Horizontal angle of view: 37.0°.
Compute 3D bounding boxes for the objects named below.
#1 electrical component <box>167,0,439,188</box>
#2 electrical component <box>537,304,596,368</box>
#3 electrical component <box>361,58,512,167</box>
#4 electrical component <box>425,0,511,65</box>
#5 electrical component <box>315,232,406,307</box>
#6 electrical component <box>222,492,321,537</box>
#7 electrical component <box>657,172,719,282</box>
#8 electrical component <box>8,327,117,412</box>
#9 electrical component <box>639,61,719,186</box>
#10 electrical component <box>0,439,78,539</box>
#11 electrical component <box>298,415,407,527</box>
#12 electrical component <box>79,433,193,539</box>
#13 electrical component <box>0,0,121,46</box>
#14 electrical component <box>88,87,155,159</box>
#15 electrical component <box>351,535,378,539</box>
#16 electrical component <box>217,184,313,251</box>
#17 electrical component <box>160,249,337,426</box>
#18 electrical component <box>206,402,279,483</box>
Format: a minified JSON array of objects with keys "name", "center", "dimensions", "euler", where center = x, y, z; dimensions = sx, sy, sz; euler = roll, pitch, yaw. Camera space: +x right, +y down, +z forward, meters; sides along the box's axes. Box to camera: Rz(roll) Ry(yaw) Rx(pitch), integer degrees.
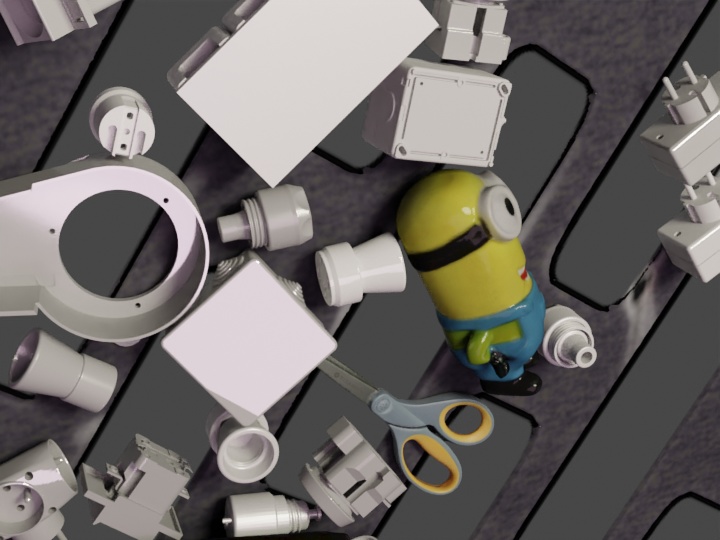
[{"name":"electrical component","center":[-0.040,-0.142,0.695],"dimensions":[0.150,0.061,0.089],"euler":[-44,117,1]},{"name":"electrical component","center":[0.162,0.056,0.838],"dimensions":[0.043,0.062,0.043],"euler":[-6,112,-16]},{"name":"electrical component","center":[0.056,-0.110,0.744],"dimensions":[0.096,0.061,0.061],"euler":[2,109,-28]},{"name":"electrical component","center":[0.075,-0.174,0.732],"dimensions":[0.066,0.048,0.055],"euler":[2,117,-19]},{"name":"electrical component","center":[0.000,0.000,0.772],"dimensions":[0.055,0.045,0.045],"euler":[-13,114,-13]},{"name":"electrical component","center":[-0.069,0.190,0.824],"dimensions":[0.078,0.040,0.040],"euler":[-2,110,-18]},{"name":"electrical component","center":[0.277,-0.048,0.846],"dimensions":[0.083,0.047,0.075],"euler":[-37,117,-2]},{"name":"electrical component","center":[-0.200,0.071,0.735],"dimensions":[0.065,0.044,0.044],"euler":[29,99,-30]},{"name":"electrical component","center":[0.252,-0.121,0.810],"dimensions":[0.083,0.047,0.075],"euler":[-39,117,-1]},{"name":"electrical component","center":[-0.235,0.170,0.757],"dimensions":[0.077,0.044,0.079],"euler":[-28,116,-7]},{"name":"electrical component","center":[-0.010,0.158,0.823],"dimensions":[0.057,0.058,0.078],"euler":[-41,117,-4]},{"name":"electrical component","center":[-0.159,0.158,0.781],"dimensions":[0.081,0.042,0.063],"euler":[33,93,-27]},{"name":"electrical component","center":[-0.190,-0.199,0.618],"dimensions":[0.063,0.079,0.121],"euler":[-41,121,-34]},{"name":"electrical component","center":[-0.151,-0.093,0.685],"dimensions":[0.040,0.046,0.040],"euler":[-6,112,-16]},{"name":"electrical component","center":[0.015,0.260,0.877],"dimensions":[0.043,0.043,0.081],"euler":[-32,117,-5]},{"name":"electrical component","center":[-0.066,-0.034,0.738],"dimensions":[0.062,0.043,0.043],"euler":[-13,113,-12]},{"name":"electrical component","center":[-0.079,0.045,0.754],"dimensions":[0.100,0.048,0.099],"euler":[-42,108,2]},{"name":"electrical component","center":[-0.087,0.122,0.783],"dimensions":[0.045,0.055,0.045],"euler":[-6,112,-16]}]
